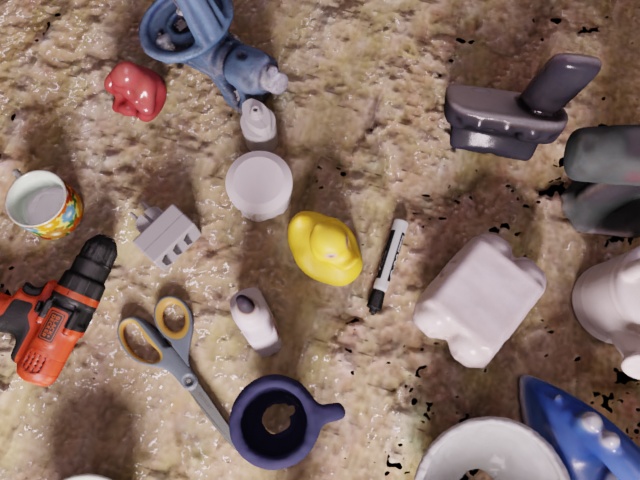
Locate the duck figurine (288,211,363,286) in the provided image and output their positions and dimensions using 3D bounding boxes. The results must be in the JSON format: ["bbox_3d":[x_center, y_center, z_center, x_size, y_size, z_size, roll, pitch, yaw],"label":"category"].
[{"bbox_3d":[0.006,0.002,0.669,0.077,0.086,0.104,-44,79,-11],"label":"duck figurine"}]

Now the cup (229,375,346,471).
[{"bbox_3d":[-0.033,0.190,0.613,0.118,0.095,0.091,-9,75,-3],"label":"cup"}]

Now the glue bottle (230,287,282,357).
[{"bbox_3d":[-0.070,0.080,0.602,0.037,0.173,0.078,-26,76,-7],"label":"glue bottle"}]

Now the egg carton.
[{"bbox_3d":[0.184,0.067,0.663,0.107,0.069,0.150,39,78,9],"label":"egg carton"}]

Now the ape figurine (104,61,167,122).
[{"bbox_3d":[-0.233,-0.192,0.715,0.076,0.092,0.078,-30,77,-8],"label":"ape figurine"}]

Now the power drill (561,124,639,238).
[{"bbox_3d":[0.370,-0.067,0.631,0.229,0.208,0.075,5,75,1],"label":"power drill"}]

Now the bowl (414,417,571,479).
[{"bbox_3d":[0.174,0.273,0.605,0.167,0.075,0.167,0,75,-1],"label":"bowl"}]

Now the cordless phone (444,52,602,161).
[{"bbox_3d":[0.229,-0.174,0.669,0.147,0.185,0.094,6,75,1],"label":"cordless phone"}]

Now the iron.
[{"bbox_3d":[0.305,0.246,0.579,0.119,0.141,0.258,-33,78,-9],"label":"iron"}]

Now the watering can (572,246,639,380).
[{"bbox_3d":[0.356,0.060,0.603,0.101,0.194,0.173,2,75,0],"label":"watering can"}]

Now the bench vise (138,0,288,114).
[{"bbox_3d":[-0.126,-0.257,0.668,0.207,0.220,0.121,16,75,4],"label":"bench vise"}]
